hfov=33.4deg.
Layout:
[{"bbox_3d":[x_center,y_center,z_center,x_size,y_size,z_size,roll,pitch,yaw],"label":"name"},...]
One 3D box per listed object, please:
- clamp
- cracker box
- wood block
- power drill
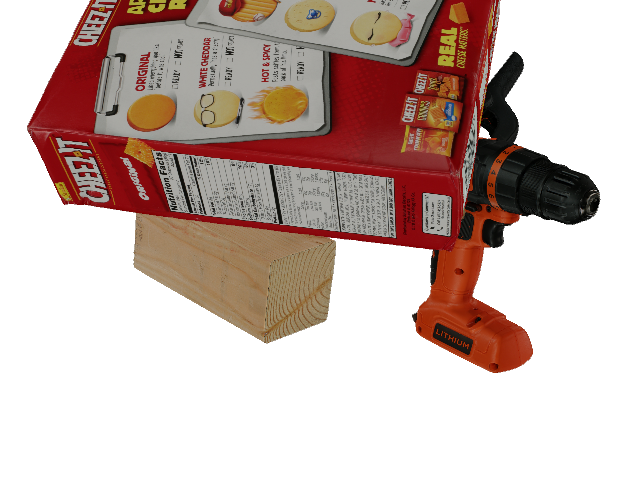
[{"bbox_3d":[0.140,-0.135,1.043,0.120,0.039,0.171,5,45,4],"label":"clamp"},{"bbox_3d":[-0.020,-0.085,0.566,0.214,0.164,0.072,7,-36,11],"label":"cracker box"},{"bbox_3d":[-0.092,0.016,1.090,0.206,0.090,0.090,25,29,38],"label":"wood block"},{"bbox_3d":[0.143,0.009,0.876,0.057,0.188,0.185,-15,27,-36],"label":"power drill"}]
